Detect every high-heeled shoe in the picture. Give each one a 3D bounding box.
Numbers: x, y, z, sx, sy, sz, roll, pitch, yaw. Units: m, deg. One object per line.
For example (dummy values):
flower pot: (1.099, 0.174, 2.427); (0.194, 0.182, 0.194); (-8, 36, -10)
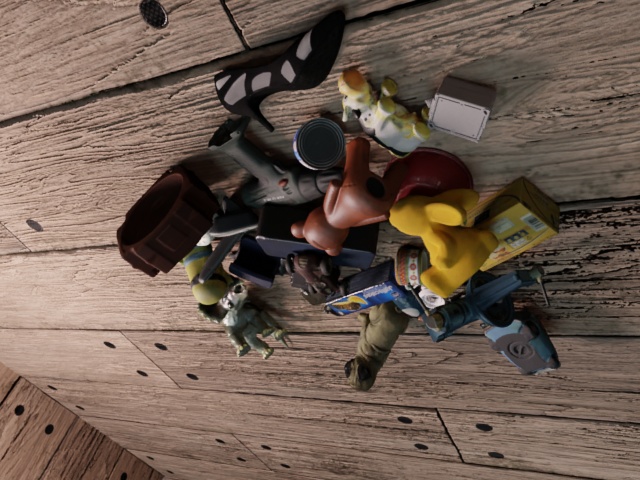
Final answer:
high-heeled shoe: (-0.070, -0.282, 0.831); (0.145, 0.086, 0.248); (49, 122, 11)

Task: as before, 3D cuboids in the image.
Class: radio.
radio: (-0.002, -0.003, 1.059); (0.230, 0.073, 0.131); (9, 163, 6)

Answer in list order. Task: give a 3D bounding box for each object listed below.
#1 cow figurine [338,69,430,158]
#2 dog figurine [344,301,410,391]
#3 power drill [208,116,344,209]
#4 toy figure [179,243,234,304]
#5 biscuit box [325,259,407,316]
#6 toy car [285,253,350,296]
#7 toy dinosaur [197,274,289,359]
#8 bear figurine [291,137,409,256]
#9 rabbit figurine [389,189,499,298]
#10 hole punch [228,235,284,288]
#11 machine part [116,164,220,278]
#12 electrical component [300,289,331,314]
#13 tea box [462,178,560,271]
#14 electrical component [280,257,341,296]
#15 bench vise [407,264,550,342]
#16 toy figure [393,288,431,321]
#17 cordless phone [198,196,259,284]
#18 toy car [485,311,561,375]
cow figurine: (0.091, -0.196, 0.843); (0.167, 0.068, 0.098); (31, 147, -11)
dog figurine: (0.135, 0.245, 1.245); (0.121, 0.190, 0.172); (19, 140, 1)
power drill: (-0.086, -0.144, 0.979); (0.232, 0.086, 0.207); (-16, 137, 40)
toy figure: (-0.269, 0.061, 1.211); (0.082, 0.180, 0.089); (-32, 162, 28)
biscuit box: (0.104, 0.110, 1.201); (0.059, 0.063, 0.203); (40, 138, -24)
toy car: (-0.001, 0.078, 1.093); (0.089, 0.053, 0.202); (0, 156, 18)
toy dinosaur: (-0.194, 0.205, 1.390); (0.192, 0.131, 0.404); (48, 172, 19)
bear figurine: (0.045, -0.061, 0.916); (0.120, 0.132, 0.196); (27, 148, -18)
rabbit figurine: (0.195, -0.013, 0.890); (0.173, 0.122, 0.162); (41, 137, 5)
hole punch: (-0.152, 0.066, 1.242); (0.142, 0.092, 0.115); (19, 145, -4)
machine part: (-0.301, -0.039, 1.064); (0.087, 0.201, 0.202); (42, -178, -36)
electrical component: (-0.008, 0.133, 1.291); (0.078, 0.045, 0.102); (-13, 131, 33)
tea box: (0.319, -0.023, 0.944); (0.098, 0.068, 0.169); (35, 141, -17)
electrical component: (-0.021, 0.062, 1.202); (0.134, 0.058, 0.114); (13, 139, 8)
bench vise: (0.313, 0.112, 1.029); (0.223, 0.129, 0.240); (5, 148, -35)
toy figure: (0.230, 0.153, 1.204); (0.154, 0.058, 0.064); (32, 179, -17)
cordless phone: (-0.201, 0.010, 1.095); (0.089, 0.184, 0.146); (33, 177, -5)
toy car: (0.436, 0.204, 1.134); (0.161, 0.103, 0.109); (42, 136, -10)
